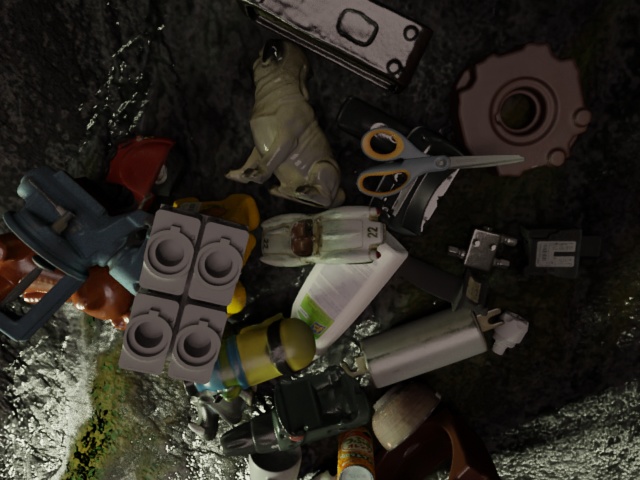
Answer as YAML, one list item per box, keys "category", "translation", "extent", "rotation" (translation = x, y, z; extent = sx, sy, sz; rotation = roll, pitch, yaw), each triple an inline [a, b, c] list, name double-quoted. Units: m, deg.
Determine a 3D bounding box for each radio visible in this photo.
- category: "radio"
  translation: [0.018, -0.260, 0.649]
  extent: [0.230, 0.131, 0.073]
  rotation: [24, 102, -5]

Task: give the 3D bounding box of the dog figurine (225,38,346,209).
- category: "dog figurine"
  translation: [-0.021, -0.149, 0.705]
  extent: [0.172, 0.121, 0.190]
  rotation: [20, 87, -38]

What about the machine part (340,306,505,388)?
- category: "machine part"
  translation: [0.149, 0.153, 0.780]
  extent: [0.243, 0.079, 0.079]
  rotation: [-22, 103, 6]

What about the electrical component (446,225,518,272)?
- category: "electrical component"
  translation: [0.231, 0.010, 0.770]
  extent: [0.094, 0.021, 0.063]
  rotation: [13, 104, -1]

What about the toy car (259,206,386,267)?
- category: "toy car"
  translation: [-0.001, -0.002, 0.710]
  extent: [0.202, 0.056, 0.073]
  rotation: [-5, 81, 40]

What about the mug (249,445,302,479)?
- category: "mug"
  translation: [-0.070, 0.372, 0.832]
  extent: [0.081, 0.110, 0.107]
  rotation: [2, 118, -4]

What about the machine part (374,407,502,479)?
- category: "machine part"
  translation: [0.154, 0.360, 0.769]
  extent: [0.087, 0.201, 0.201]
  rotation: [40, 102, -10]

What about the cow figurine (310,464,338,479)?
- category: "cow figurine"
  translation: [-0.012, 0.418, 0.853]
  extent: [0.068, 0.098, 0.167]
  rotation: [38, 121, -14]

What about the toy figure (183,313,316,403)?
- category: "toy figure"
  translation: [-0.093, 0.159, 0.710]
  extent: [0.180, 0.089, 0.082]
  rotation: [-15, 100, -7]

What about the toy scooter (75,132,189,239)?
- category: "toy scooter"
  translation: [-0.271, -0.075, 0.734]
  extent: [0.135, 0.075, 0.183]
  rotation: [30, 108, -8]

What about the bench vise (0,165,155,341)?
- category: "bench vise"
  translation: [-0.309, 0.038, 0.659]
  extent: [0.240, 0.129, 0.223]
  rotation: [-48, 111, -9]

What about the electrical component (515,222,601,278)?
- category: "electrical component"
  translation: [0.341, 0.015, 0.756]
  extent: [0.119, 0.048, 0.074]
  rotation: [3, 105, 2]

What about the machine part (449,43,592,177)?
- category: "machine part"
  translation: [0.260, -0.169, 0.706]
  extent: [0.179, 0.056, 0.179]
  rotation: [1, 104, 2]

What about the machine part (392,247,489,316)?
- category: "machine part"
  translation: [0.173, 0.057, 0.762]
  extent: [0.139, 0.084, 0.039]
  rotation: [22, 130, 4]

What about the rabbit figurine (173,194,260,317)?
- category: "rabbit figurine"
  translation: [-0.136, 0.040, 0.735]
  extent: [0.122, 0.162, 0.173]
  rotation: [-5, 122, -10]

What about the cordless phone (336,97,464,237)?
- category: "cordless phone"
  translation: [0.088, -0.099, 0.727]
  extent: [0.184, 0.089, 0.146]
  rotation: [30, 104, 5]

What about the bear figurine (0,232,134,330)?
- category: "bear figurine"
  translation: [-0.356, 0.064, 0.746]
  extent: [0.196, 0.132, 0.120]
  rotation: [26, 108, 1]

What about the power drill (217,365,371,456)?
- category: "power drill"
  translation: [-0.031, 0.249, 0.749]
  extent: [0.232, 0.086, 0.207]
  rotation: [-10, 149, -13]

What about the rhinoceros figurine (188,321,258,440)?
- category: "rhinoceros figurine"
  translation: [-0.149, 0.211, 0.804]
  extent: [0.112, 0.073, 0.190]
  rotation: [9, 104, -2]
